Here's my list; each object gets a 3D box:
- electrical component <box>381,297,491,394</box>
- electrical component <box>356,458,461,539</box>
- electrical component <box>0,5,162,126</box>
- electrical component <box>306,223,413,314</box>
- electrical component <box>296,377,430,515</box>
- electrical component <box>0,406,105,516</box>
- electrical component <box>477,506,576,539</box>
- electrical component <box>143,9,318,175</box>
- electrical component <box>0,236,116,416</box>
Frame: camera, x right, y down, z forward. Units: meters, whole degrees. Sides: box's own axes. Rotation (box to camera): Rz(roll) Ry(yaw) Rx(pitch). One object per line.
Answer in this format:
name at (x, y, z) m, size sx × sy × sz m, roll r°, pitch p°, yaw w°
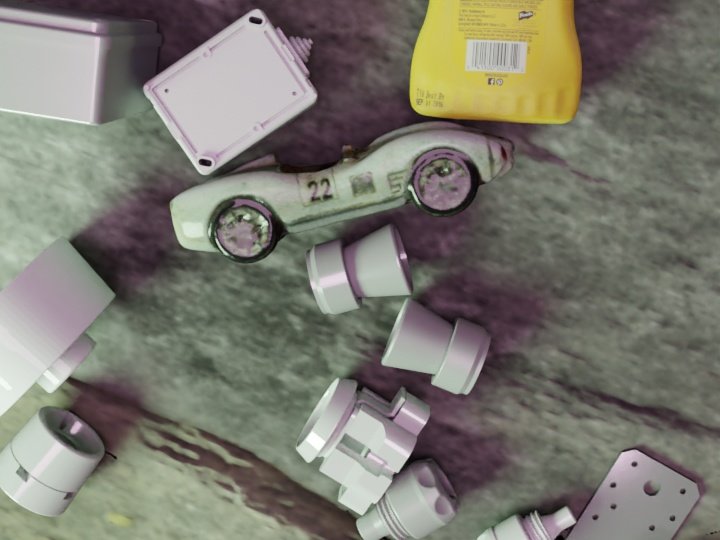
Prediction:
electrical component at (0.046, 0.047, 0.652) m, size 0.055 × 0.045 × 0.045 m, roll 22°, pitch 101°, yaw 0°
electrical component at (0.028, 0.149, 0.673) m, size 0.062 × 0.043 × 0.043 m, roll -33°, pitch 96°, yaw 11°
electrical component at (-0.180, -0.120, 0.610) m, size 0.109 × 0.108 × 0.056 m, roll 9°, pitch 103°, yaw 3°
electrical component at (0.000, 0.000, 0.648) m, size 0.055 × 0.045 × 0.045 m, roll -16°, pitch 98°, yaw 8°
electrical component at (-0.002, 0.102, 0.661) m, size 0.057 × 0.058 × 0.078 m, roll 32°, pitch 101°, yaw -4°
electrical component at (-0.196, 0.120, 0.682) m, size 0.055 × 0.055 × 0.047 m, roll 39°, pitch 97°, yaw -3°
electrical component at (0.106, 0.168, 0.674) m, size 0.061 × 0.035 × 0.035 m, roll -32°, pitch 96°, yaw 7°
electrical component at (-0.068, -0.106, 0.630) m, size 0.096 × 0.061 × 0.061 m, roll -34°, pitch 96°, yaw 1°
electrical component at (-0.194, 0.039, 0.643) m, size 0.060 × 0.108 × 0.108 m, roll 44°, pitch 101°, yaw -10°
